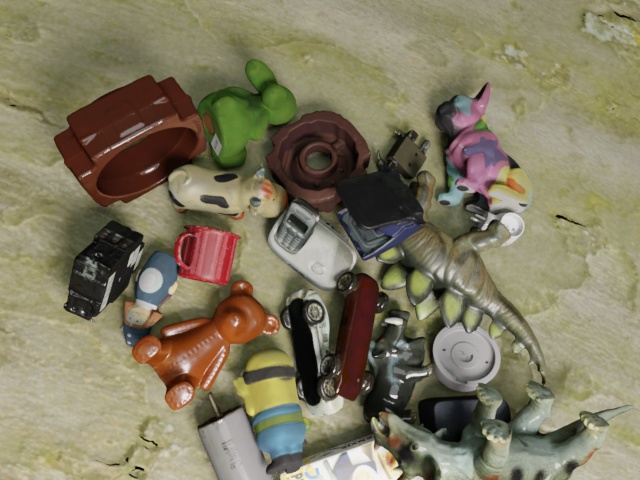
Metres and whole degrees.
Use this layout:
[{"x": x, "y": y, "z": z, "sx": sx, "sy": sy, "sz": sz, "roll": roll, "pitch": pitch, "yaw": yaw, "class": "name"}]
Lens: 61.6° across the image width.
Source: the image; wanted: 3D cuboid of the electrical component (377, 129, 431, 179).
[{"x": 0.149, "y": -0.155, "z": 0.975, "sx": 0.078, "sy": 0.045, "sz": 0.102, "roll": 35, "pitch": 76, "yaw": -29, "class": "electrical component"}]

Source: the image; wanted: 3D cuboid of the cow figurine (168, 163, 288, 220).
[{"x": -0.148, "y": -0.079, "z": 0.868, "sx": 0.195, "sy": 0.127, "sz": 0.085, "roll": 9, "pitch": 80, "yaw": -2, "class": "cow figurine"}]

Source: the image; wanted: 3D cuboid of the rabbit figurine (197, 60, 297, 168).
[{"x": -0.114, "y": -0.227, "z": 0.909, "sx": 0.170, "sy": 0.159, "sz": 0.121, "roll": -27, "pitch": 72, "yaw": -28, "class": "rabbit figurine"}]

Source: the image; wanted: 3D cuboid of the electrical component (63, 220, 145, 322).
[{"x": -0.322, "y": 0.040, "z": 0.815, "sx": 0.058, "sy": 0.134, "sz": 0.114, "roll": 28, "pitch": 118, "yaw": -5, "class": "electrical component"}]

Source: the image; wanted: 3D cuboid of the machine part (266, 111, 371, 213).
[{"x": -0.002, "y": -0.135, "z": 0.925, "sx": 0.179, "sy": 0.056, "sz": 0.179, "roll": -1, "pitch": 69, "yaw": 2, "class": "machine part"}]

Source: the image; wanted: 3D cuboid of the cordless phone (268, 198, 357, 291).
[{"x": -0.001, "y": -0.002, "z": 0.845, "sx": 0.146, "sy": 0.184, "sz": 0.089, "roll": 39, "pitch": 71, "yaw": 1, "class": "cordless phone"}]

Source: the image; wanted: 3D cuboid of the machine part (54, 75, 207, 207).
[{"x": -0.284, "y": -0.149, "z": 0.827, "sx": 0.201, "sy": 0.201, "sz": 0.087, "roll": -33, "pitch": 80, "yaw": -13, "class": "machine part"}]

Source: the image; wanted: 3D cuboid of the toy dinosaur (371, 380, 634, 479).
[{"x": 0.279, "y": 0.313, "z": 0.777, "sx": 0.405, "sy": 0.131, "sz": 0.192, "roll": 9, "pitch": 115, "yaw": -18, "class": "toy dinosaur"}]

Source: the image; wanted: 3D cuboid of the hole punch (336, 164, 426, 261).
[{"x": 0.091, "y": -0.041, "z": 0.854, "sx": 0.116, "sy": 0.092, "sz": 0.142, "roll": -16, "pitch": 50, "yaw": -16, "class": "hole punch"}]

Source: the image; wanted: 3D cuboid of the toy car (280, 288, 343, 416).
[{"x": -0.012, "y": 0.176, "z": 0.858, "sx": 0.056, "sy": 0.073, "sz": 0.201, "roll": -2, "pitch": 76, "yaw": -41, "class": "toy car"}]

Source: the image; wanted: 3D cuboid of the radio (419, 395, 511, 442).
[{"x": 0.244, "y": 0.366, "z": 0.859, "sx": 0.131, "sy": 0.073, "sz": 0.229, "roll": -4, "pitch": 80, "yaw": -10, "class": "radio"}]

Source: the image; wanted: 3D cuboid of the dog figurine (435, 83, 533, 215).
[{"x": 0.295, "y": -0.165, "z": 0.966, "sx": 0.192, "sy": 0.108, "sz": 0.219, "roll": 13, "pitch": 74, "yaw": -4, "class": "dog figurine"}]

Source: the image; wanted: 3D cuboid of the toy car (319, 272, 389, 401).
[{"x": 0.052, "y": 0.146, "z": 0.840, "sx": 0.089, "sy": 0.053, "sz": 0.202, "roll": 33, "pitch": 58, "yaw": -33, "class": "toy car"}]

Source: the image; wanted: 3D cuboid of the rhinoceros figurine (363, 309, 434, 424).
[{"x": 0.123, "y": 0.210, "z": 0.879, "sx": 0.112, "sy": 0.073, "sz": 0.190, "roll": 14, "pitch": 78, "yaw": 5, "class": "rhinoceros figurine"}]

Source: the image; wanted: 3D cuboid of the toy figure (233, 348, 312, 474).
[{"x": -0.064, "y": 0.253, "z": 0.813, "sx": 0.089, "sy": 0.082, "sz": 0.180, "roll": -32, "pitch": 54, "yaw": 17, "class": "toy figure"}]

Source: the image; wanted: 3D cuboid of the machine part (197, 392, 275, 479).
[{"x": -0.118, "y": 0.342, "z": 0.806, "sx": 0.079, "sy": 0.079, "sz": 0.243, "roll": -23, "pitch": 83, "yaw": -12, "class": "machine part"}]

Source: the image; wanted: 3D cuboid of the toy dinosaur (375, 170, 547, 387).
[{"x": 0.214, "y": 0.043, "z": 0.894, "sx": 0.472, "sy": 0.105, "sz": 0.198, "roll": 40, "pitch": 79, "yaw": 17, "class": "toy dinosaur"}]

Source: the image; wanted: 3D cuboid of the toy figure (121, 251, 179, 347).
[{"x": -0.274, "y": 0.094, "z": 0.852, "sx": 0.064, "sy": 0.057, "sz": 0.154, "roll": 11, "pitch": 74, "yaw": 34, "class": "toy figure"}]

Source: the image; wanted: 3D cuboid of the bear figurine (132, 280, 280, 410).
[{"x": -0.163, "y": 0.150, "z": 0.819, "sx": 0.196, "sy": 0.132, "sz": 0.120, "roll": -34, "pitch": 85, "yaw": -8, "class": "bear figurine"}]
